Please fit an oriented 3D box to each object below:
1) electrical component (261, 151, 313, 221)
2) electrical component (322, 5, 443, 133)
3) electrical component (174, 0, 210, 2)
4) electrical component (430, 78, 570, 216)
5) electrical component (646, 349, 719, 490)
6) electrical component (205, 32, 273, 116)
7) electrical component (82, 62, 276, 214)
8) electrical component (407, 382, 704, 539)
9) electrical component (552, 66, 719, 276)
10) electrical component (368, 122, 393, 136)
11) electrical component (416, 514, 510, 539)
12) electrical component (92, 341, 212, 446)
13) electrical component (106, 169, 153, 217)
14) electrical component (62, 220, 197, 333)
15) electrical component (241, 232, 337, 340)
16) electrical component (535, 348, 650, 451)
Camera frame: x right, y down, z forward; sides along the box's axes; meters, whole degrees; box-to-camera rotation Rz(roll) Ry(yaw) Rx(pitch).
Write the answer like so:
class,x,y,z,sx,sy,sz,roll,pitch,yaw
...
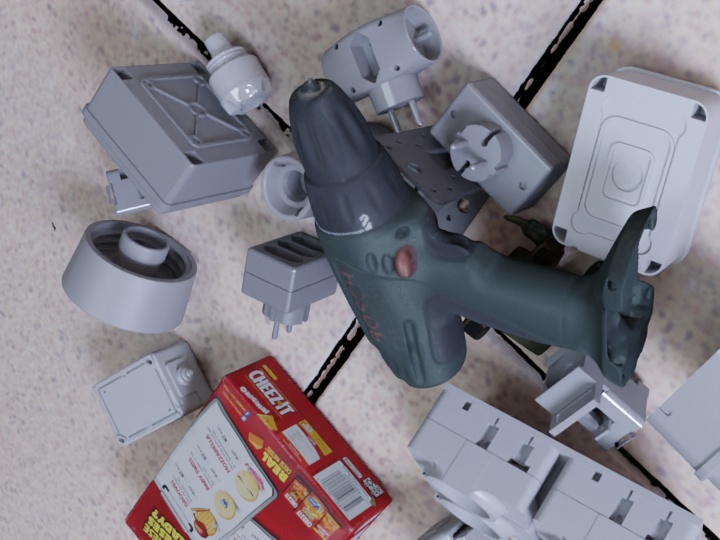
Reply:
class,x,y,z,sx,sy,sz,roll,pitch,yaw
electrical component,-0.043,-0.066,0.824,0.055,0.047,0.055,10,109,32
electrical component,0.022,-0.135,0.762,0.077,0.043,0.079,-20,91,37
electrical component,-0.138,-0.264,0.833,0.076,0.047,0.083,40,122,18
electrical component,0.085,-0.080,0.714,0.083,0.076,0.047,48,124,14
electrical component,0.231,0.073,0.634,0.057,0.113,0.078,48,124,18
electrical component,-0.099,-0.155,0.840,0.043,0.043,0.062,-35,81,36
electrical component,-0.140,-0.106,0.842,0.108,0.109,0.056,49,122,13
electrical component,0.129,0.161,0.726,0.186,0.105,0.060,27,72,26
electrical component,0.176,-0.063,0.668,0.078,0.057,0.113,23,115,28
electrical component,-0.002,-0.084,0.782,0.043,0.062,0.043,10,108,33
electrical component,0.088,0.232,0.809,0.061,0.062,0.096,-37,81,36
electrical component,-0.178,0.107,0.961,0.096,0.061,0.061,-29,86,29
electrical component,-0.179,-0.070,0.898,0.081,0.064,0.042,-169,64,-76
electrical component,-0.190,-0.002,0.909,0.108,0.108,0.060,35,114,22
electrical component,-0.056,0.018,0.845,0.047,0.066,0.076,24,116,27
electrical component,0.157,0.082,0.716,0.064,0.081,0.042,41,126,-8
